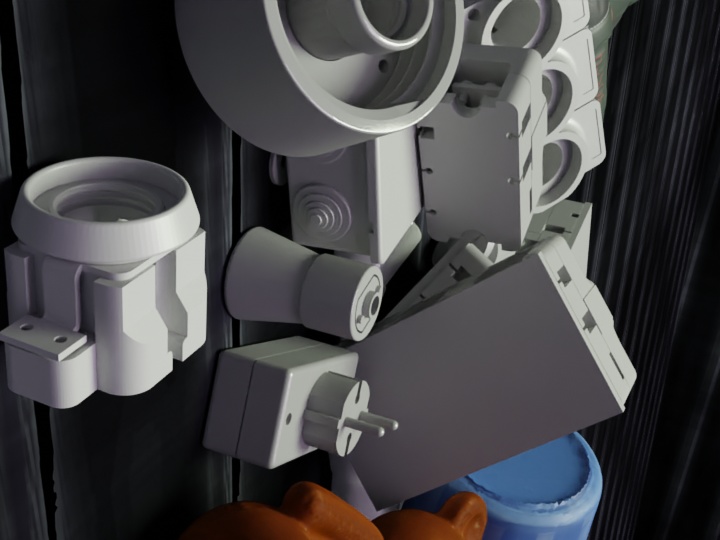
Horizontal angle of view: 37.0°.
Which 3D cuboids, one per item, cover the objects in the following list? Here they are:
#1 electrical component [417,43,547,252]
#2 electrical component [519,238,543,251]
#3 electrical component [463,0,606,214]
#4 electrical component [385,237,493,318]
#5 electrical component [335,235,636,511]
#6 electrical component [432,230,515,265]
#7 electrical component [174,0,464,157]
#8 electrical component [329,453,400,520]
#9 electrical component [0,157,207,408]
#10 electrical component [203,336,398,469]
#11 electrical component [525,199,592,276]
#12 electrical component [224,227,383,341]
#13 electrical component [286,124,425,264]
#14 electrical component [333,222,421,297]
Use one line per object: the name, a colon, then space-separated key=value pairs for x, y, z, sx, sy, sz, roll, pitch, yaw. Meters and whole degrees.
electrical component: x=0.063 y=-0.063 z=0.538 sx=0.055 sy=0.050 sz=0.089 roll=-62 pitch=154 yaw=-42
electrical component: x=0.110 y=0.022 z=0.855 sx=0.100 sy=0.048 sz=0.099 roll=-34 pitch=134 yaw=-60
electrical component: x=0.083 y=-0.106 z=0.607 sx=0.089 sy=0.061 sz=0.150 roll=-31 pitch=136 yaw=-10
electrical component: x=0.076 y=0.046 z=0.719 sx=0.089 sy=0.061 sz=0.150 roll=-46 pitch=158 yaw=4
electrical component: x=0.059 y=0.055 z=0.579 sx=0.089 sy=0.150 sz=0.062 roll=62 pitch=26 yaw=-1
electrical component: x=0.080 y=-0.016 z=0.763 sx=0.081 sy=0.043 sz=0.043 roll=-16 pitch=117 yaw=-66
electrical component: x=-0.007 y=-0.098 z=0.403 sx=0.108 sy=0.060 sz=0.108 roll=0 pitch=91 yaw=-41
electrical component: x=0.000 y=0.120 z=0.651 sx=0.044 sy=0.044 sz=0.065 roll=-51 pitch=143 yaw=-48
electrical component: x=-0.081 y=-0.001 z=0.347 sx=0.078 sy=0.058 sz=0.057 roll=-43 pitch=145 yaw=-55
electrical component: x=-0.020 y=0.066 z=0.517 sx=0.083 sy=0.076 sz=0.047 roll=-4 pitch=107 yaw=-68
electrical component: x=0.162 y=0.018 z=0.966 sx=0.150 sy=0.062 sz=0.089 roll=84 pitch=29 yaw=-42
electrical component: x=-0.023 y=0.008 z=0.487 sx=0.044 sy=0.065 sz=0.044 roll=14 pitch=90 yaw=-69
electrical component: x=0.002 y=-0.064 z=0.520 sx=0.099 sy=0.048 sz=0.099 roll=-54 pitch=148 yaw=-53
electrical component: x=0.000 y=0.000 z=0.576 sx=0.065 sy=0.044 sz=0.044 roll=-64 pitch=156 yaw=-18
